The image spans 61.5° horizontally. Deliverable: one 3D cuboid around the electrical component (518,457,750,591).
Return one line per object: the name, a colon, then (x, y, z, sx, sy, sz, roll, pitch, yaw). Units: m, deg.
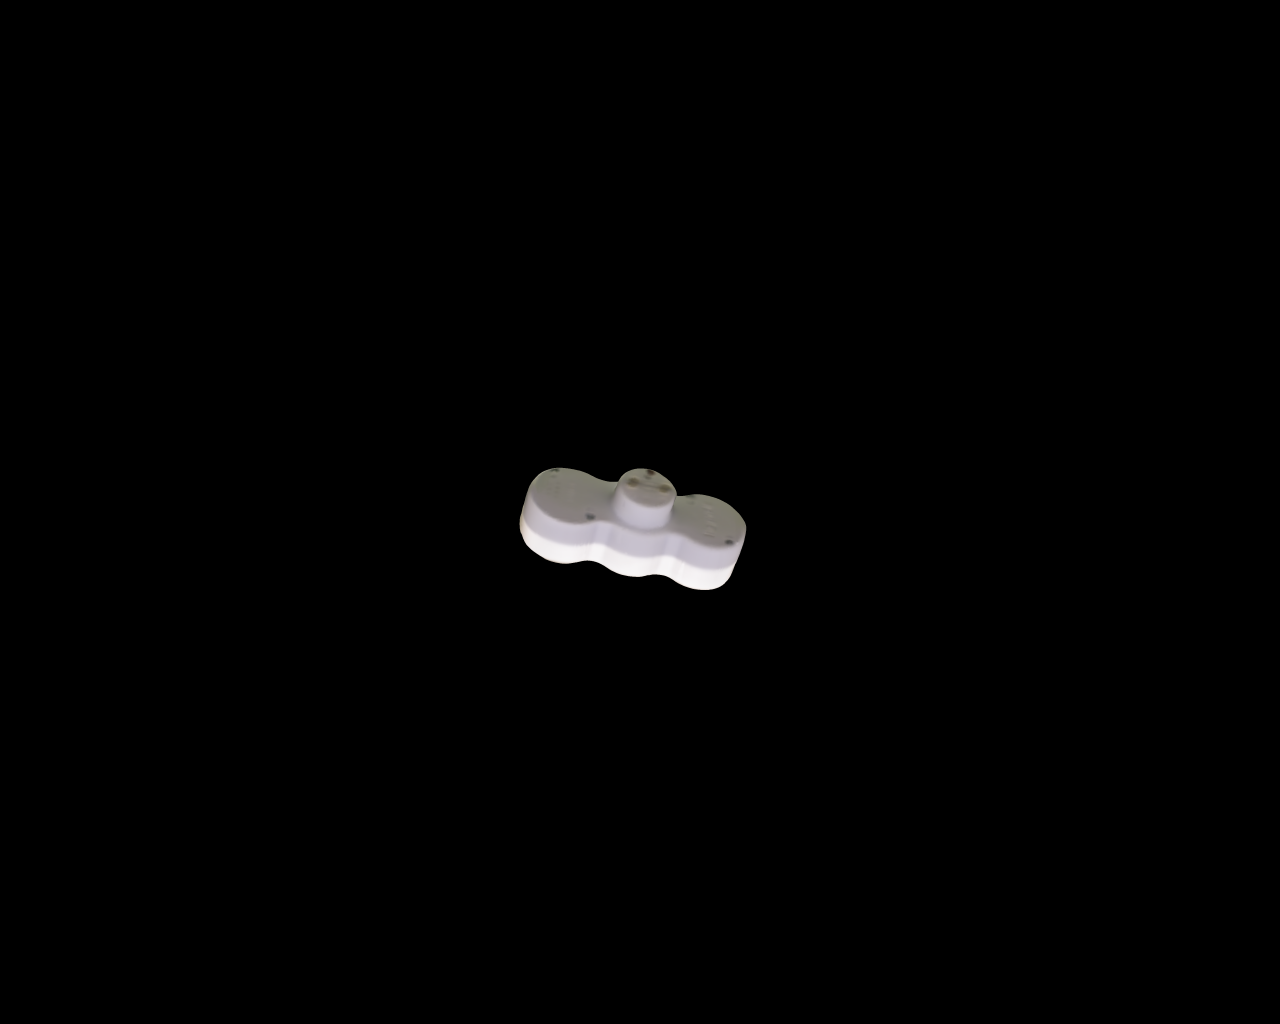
electrical component: (0.001, -0.003, 0.650, 0.138, 0.073, 0.052, 12, 40, -10)
